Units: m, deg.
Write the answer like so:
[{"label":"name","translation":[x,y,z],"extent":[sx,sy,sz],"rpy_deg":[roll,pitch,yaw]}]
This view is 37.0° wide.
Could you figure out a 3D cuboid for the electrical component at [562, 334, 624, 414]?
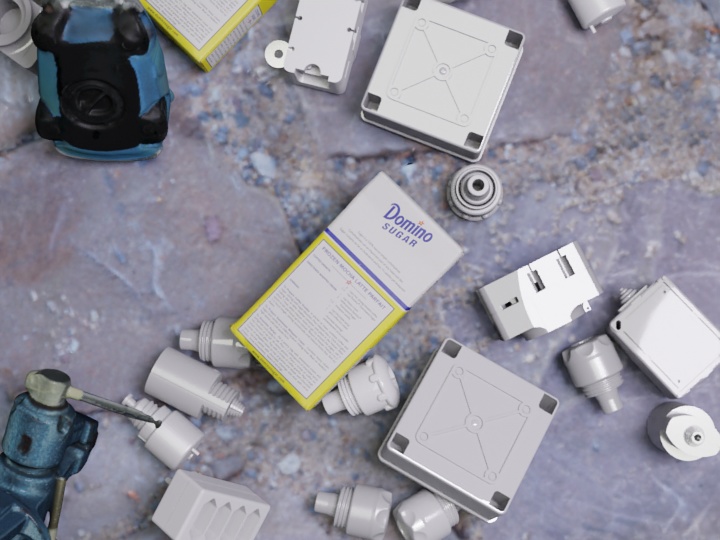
[{"label":"electrical component","translation":[0.196,0.087,0.886],"extent":[0.043,0.043,0.062],"rpy_deg":[-24,88,2]}]

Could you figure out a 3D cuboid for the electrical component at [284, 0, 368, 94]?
[{"label":"electrical component","translation":[-0.027,-0.199,0.903],"extent":[0.050,0.056,0.089],"rpy_deg":[14,88,4]}]

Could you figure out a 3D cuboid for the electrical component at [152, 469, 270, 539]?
[{"label":"electrical component","translation":[-0.133,0.192,0.889],"extent":[0.076,0.083,0.047],"rpy_deg":[27,89,42]}]

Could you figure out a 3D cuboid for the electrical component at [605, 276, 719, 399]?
[{"label":"electrical component","translation":[0.246,0.052,0.879],"extent":[0.062,0.061,0.096],"rpy_deg":[-42,78,1]}]

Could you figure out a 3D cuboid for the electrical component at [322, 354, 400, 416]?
[{"label":"electrical component","translation":[-0.001,0.101,0.896],"extent":[0.062,0.048,0.048],"rpy_deg":[-23,87,9]}]

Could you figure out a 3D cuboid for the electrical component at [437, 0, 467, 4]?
[{"label":"electrical component","translation":[0.074,-0.291,0.904],"extent":[0.074,0.052,0.138],"rpy_deg":[-20,79,-36]}]

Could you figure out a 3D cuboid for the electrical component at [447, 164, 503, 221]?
[{"label":"electrical component","translation":[0.096,-0.066,0.888],"extent":[0.048,0.062,0.048],"rpy_deg":[0,88,3]}]

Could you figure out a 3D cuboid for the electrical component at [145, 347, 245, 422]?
[{"label":"electrical component","translation":[-0.134,0.101,0.903],"extent":[0.081,0.043,0.043],"rpy_deg":[26,89,4]}]

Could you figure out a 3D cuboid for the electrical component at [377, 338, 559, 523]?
[{"label":"electrical component","translation":[0.087,0.129,0.868],"extent":[0.109,0.056,0.108],"rpy_deg":[30,70,4]}]

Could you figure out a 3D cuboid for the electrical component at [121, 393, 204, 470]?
[{"label":"electrical component","translation":[-0.167,0.133,0.905],"extent":[0.078,0.040,0.040],"rpy_deg":[40,90,4]}]

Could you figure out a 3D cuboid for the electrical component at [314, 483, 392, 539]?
[{"label":"electrical component","translation":[-0.006,0.198,0.892],"extent":[0.062,0.043,0.043],"rpy_deg":[11,88,5]}]

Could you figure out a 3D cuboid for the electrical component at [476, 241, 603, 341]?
[{"label":"electrical component","translation":[0.149,0.022,0.887],"extent":[0.089,0.050,0.055],"rpy_deg":[-27,86,2]}]

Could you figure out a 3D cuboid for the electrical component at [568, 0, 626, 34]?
[{"label":"electrical component","translation":[0.191,-0.239,0.901],"extent":[0.040,0.040,0.078],"rpy_deg":[-27,86,2]}]

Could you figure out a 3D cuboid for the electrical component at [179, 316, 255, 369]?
[{"label":"electrical component","translation":[-0.120,0.060,0.904],"extent":[0.062,0.043,0.043],"rpy_deg":[4,88,5]}]

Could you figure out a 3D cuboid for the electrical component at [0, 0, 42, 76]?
[{"label":"electrical component","translation":[-0.319,-0.261,0.920],"extent":[0.186,0.060,0.105],"rpy_deg":[36,90,4]}]

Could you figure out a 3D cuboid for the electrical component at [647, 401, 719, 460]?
[{"label":"electrical component","translation":[0.260,0.130,0.861],"extent":[0.043,0.081,0.043],"rpy_deg":[0,88,3]}]

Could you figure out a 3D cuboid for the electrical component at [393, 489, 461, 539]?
[{"label":"electrical component","translation":[0.062,0.200,0.890],"extent":[0.062,0.043,0.043],"rpy_deg":[-27,86,-19]}]

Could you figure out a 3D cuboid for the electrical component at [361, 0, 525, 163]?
[{"label":"electrical component","translation":[0.069,-0.160,0.896],"extent":[0.109,0.056,0.108],"rpy_deg":[22,89,4]}]
